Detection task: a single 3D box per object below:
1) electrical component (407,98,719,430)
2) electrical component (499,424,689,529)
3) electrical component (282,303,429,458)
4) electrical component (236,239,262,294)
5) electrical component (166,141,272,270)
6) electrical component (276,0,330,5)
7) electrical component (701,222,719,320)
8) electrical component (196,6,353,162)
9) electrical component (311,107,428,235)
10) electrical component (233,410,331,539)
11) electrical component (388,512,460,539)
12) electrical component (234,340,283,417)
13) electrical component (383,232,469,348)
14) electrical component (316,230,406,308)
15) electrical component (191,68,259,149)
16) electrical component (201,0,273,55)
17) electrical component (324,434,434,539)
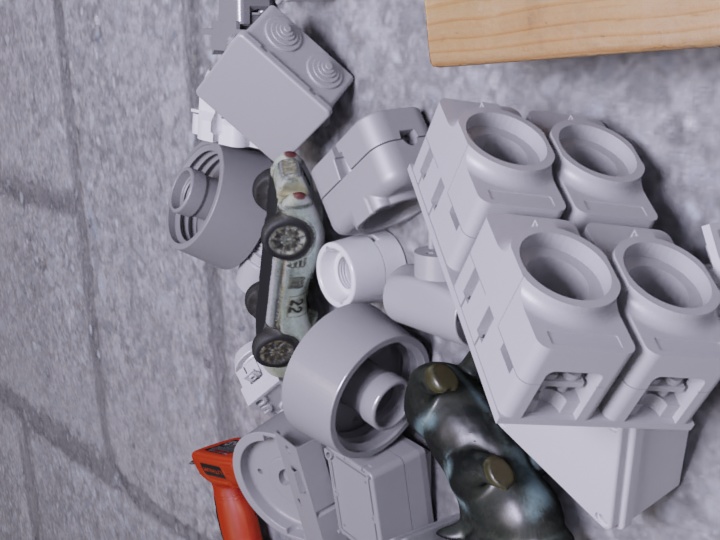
[{"bbox_3d":[0.102,-0.012,0.553,0.186,0.105,0.060,-105,27,-45],"label":"electrical component"},{"bbox_3d":[0.130,0.073,0.612,0.109,0.056,0.108,44,154,39],"label":"electrical component"},{"bbox_3d":[0.004,0.085,0.779,0.060,0.108,0.108,30,124,40],"label":"electrical component"},{"bbox_3d":[-0.080,-0.011,0.923,0.040,0.040,0.078,52,137,32],"label":"electrical component"},{"bbox_3d":[-0.127,-0.060,0.921,0.108,0.060,0.108,-30,51,46],"label":"electrical component"},{"bbox_3d":[-0.049,-0.229,0.804,0.077,0.047,0.065,-36,71,52],"label":"electrical component"},{"bbox_3d":[0.190,0.015,0.547,0.064,0.042,0.081,-20,83,57],"label":"electrical component"},{"bbox_3d":[-0.064,-0.141,0.821,0.100,0.048,0.100,41,144,-9],"label":"electrical component"},{"bbox_3d":[0.013,-0.065,0.761,0.095,0.054,0.059,-40,68,52],"label":"electrical component"},{"bbox_3d":[-0.046,0.166,0.902,0.108,0.060,0.108,19,126,28],"label":"electrical component"},{"bbox_3d":[0.054,0.233,0.742,0.056,0.109,0.108,-31,73,29],"label":"electrical component"},{"bbox_3d":[-0.082,0.093,0.945,0.048,0.066,0.055,-40,52,12],"label":"electrical component"},{"bbox_3d":[0.055,0.006,0.734,0.077,0.043,0.079,18,114,51],"label":"electrical component"},{"bbox_3d":[0.000,0.000,0.806,0.055,0.047,0.055,22,117,50],"label":"electrical component"},{"bbox_3d":[-0.103,-0.137,0.897,0.078,0.058,0.057,16,111,27],"label":"electrical component"},{"bbox_3d":[-0.093,-0.207,0.879,0.081,0.042,0.063,18,113,51],"label":"electrical component"},{"bbox_3d":[0.020,0.174,0.826,0.062,0.061,0.096,23,127,52],"label":"electrical component"}]
